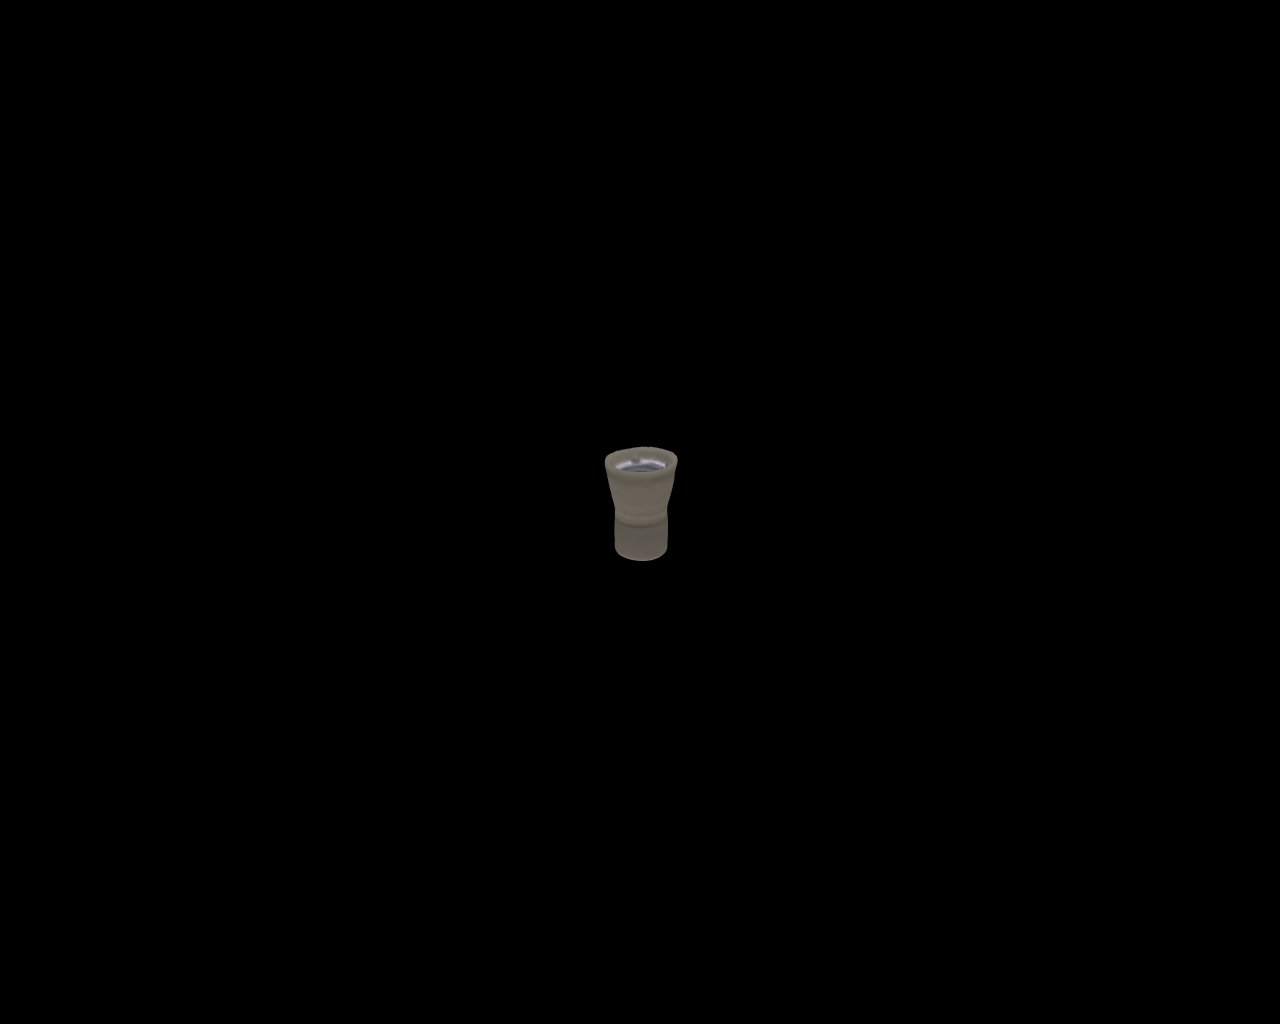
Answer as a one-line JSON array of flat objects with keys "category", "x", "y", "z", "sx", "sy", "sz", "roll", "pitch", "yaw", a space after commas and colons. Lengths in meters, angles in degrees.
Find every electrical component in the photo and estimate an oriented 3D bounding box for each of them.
[{"category": "electrical component", "x": 0.001, "y": -0.003, "z": 0.650, "sx": 0.044, "sy": 0.065, "sz": 0.044, "roll": 0, "pitch": 25, "yaw": 0}]
